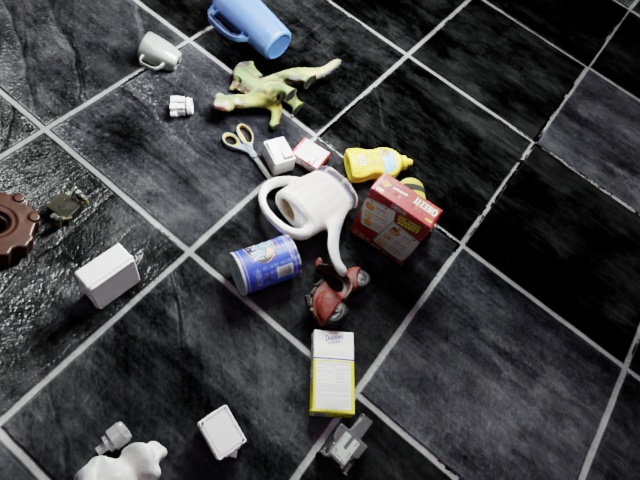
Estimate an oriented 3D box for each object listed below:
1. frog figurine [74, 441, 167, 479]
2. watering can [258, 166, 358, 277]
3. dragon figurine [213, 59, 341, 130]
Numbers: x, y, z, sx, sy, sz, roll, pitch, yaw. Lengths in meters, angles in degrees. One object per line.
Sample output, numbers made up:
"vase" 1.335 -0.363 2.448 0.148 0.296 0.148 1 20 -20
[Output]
"frog figurine" -0.360 0.434 0.932 0.138 0.120 0.162 20 23 8
"watering can" 0.004 -0.064 1.265 0.227 0.101 0.352 -34 58 -26
"dragon figurine" -0.143 -0.462 1.482 0.244 0.119 0.418 32 55 16
